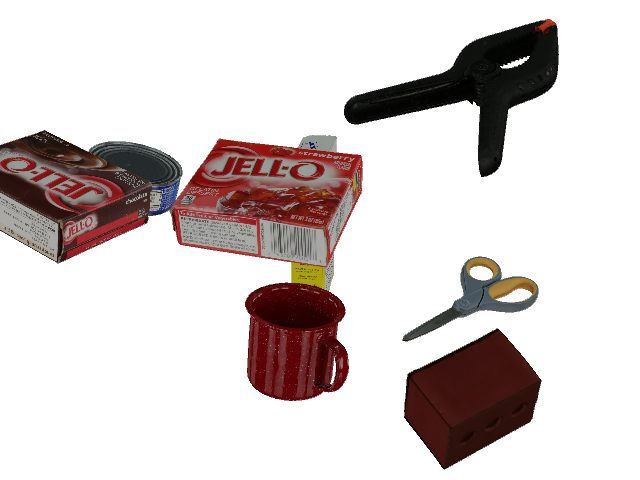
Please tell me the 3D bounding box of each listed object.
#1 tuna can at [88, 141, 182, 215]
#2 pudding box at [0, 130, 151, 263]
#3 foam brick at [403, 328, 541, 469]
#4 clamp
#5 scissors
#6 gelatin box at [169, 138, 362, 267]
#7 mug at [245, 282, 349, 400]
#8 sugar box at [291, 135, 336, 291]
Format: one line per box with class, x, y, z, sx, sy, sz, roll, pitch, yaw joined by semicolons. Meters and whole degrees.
tuna can;-0.169;-0.056;0.962;0.086;0.034;0.086;13;26;-7
pudding box;-0.191;-0.033;0.754;0.114;0.039;0.089;24;30;26
foam brick;0.103;0.108;0.726;0.078;0.053;0.051;-24;51;-20
clamp;0.148;-0.131;0.934;0.209;0.036;0.165;-32;44;-23
scissors;0.148;0.060;1.155;0.201;0.016;0.096;-10;40;-30
gelatin box;-0.028;-0.023;0.591;0.089;0.030;0.073;9;38;15
mug;-0.018;0.101;0.995;0.117;0.081;0.093;26;32;37
sugar box;-0.008;-0.026;1.240;0.048;0.176;0.093;2;22;8
